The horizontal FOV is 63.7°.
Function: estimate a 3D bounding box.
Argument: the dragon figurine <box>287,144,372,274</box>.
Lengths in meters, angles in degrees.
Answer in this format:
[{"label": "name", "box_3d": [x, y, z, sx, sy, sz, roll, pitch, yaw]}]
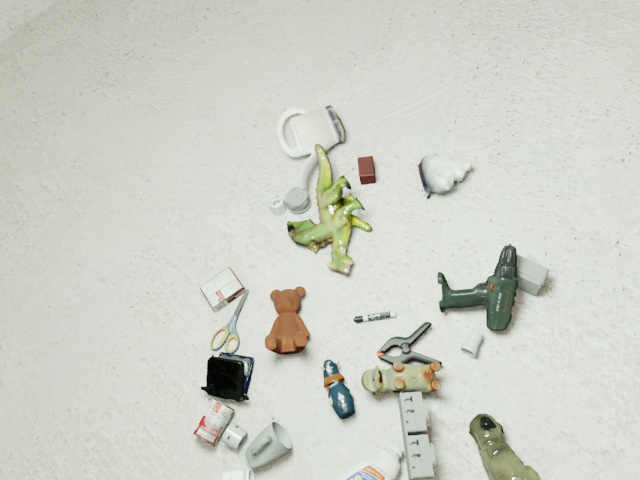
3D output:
[{"label": "dragon figurine", "box_3d": [0.005, -0.080, 1.583, 0.243, 0.120, 0.416, -32, 70, 1]}]

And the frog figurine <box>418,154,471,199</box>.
[{"label": "frog figurine", "box_3d": [0.388, -0.213, 1.591, 0.159, 0.120, 0.141, -18, 41, 14]}]

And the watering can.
[{"label": "watering can", "box_3d": [-0.019, -0.332, 1.737, 0.224, 0.102, 0.355, -19, 60, -1]}]
